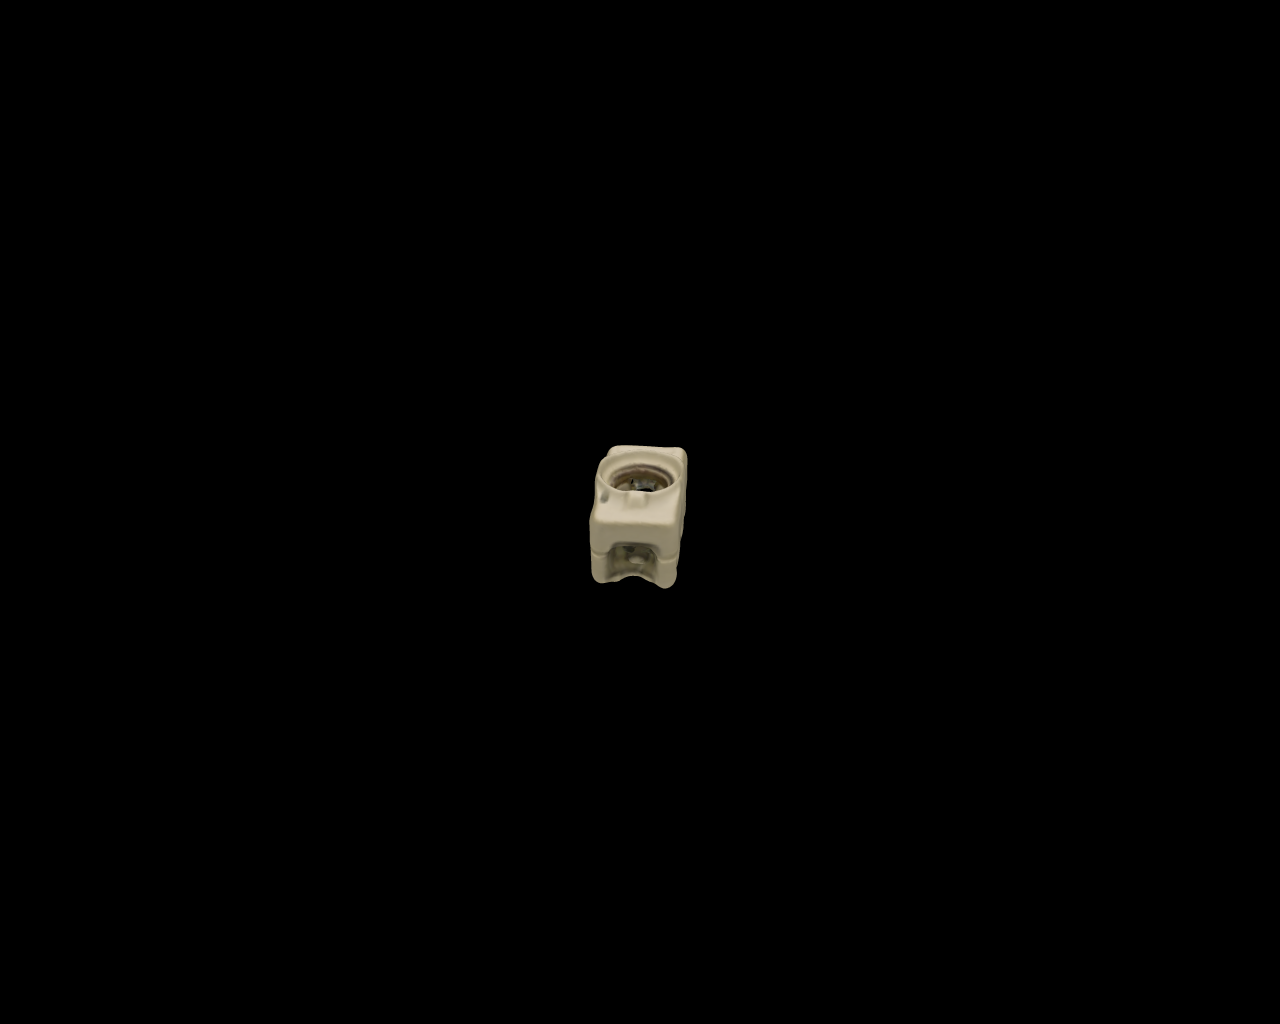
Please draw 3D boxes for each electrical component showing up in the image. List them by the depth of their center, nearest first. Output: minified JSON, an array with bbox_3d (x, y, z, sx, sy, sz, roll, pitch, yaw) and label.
[{"bbox_3d":[0.001,-0.003,0.650,0.050,0.055,0.090,3,34,5],"label":"electrical component"}]
